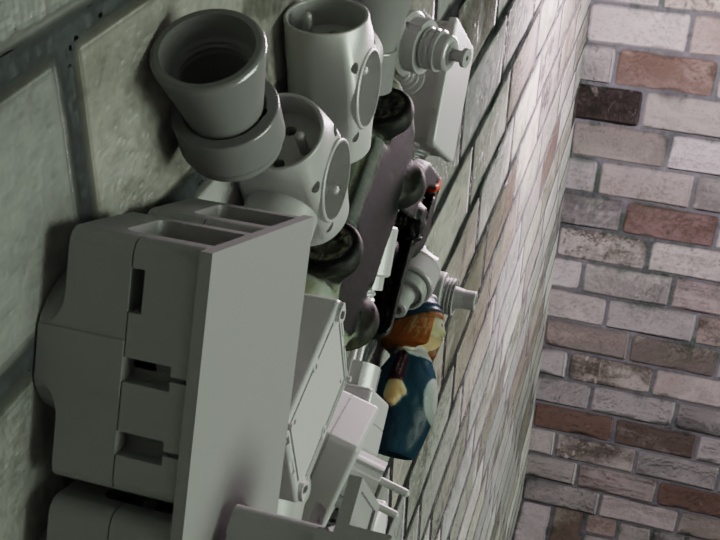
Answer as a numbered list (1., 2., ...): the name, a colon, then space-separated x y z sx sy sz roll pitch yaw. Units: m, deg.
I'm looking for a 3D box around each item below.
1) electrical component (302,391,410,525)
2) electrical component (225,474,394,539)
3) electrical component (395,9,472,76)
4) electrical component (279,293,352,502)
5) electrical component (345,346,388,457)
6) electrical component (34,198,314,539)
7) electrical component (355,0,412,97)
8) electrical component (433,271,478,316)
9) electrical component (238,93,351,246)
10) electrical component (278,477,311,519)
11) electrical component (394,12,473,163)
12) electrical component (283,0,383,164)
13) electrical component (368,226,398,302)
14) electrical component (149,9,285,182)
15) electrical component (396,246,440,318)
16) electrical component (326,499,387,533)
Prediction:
1. electrical component: -0.008 0.125 0.649 0.047 0.076 0.083 -56 170 -59
2. electrical component: -0.021 0.116 0.395 0.042 0.064 0.081 71 33 -62
3. electrical component: 0.031 -0.139 0.661 0.040 0.078 0.040 -44 145 -42
4. electrical component: -0.044 0.052 0.520 0.061 0.061 0.096 86 20 -45
5. electrical component: -0.008 0.080 0.715 0.065 0.047 0.076 56 47 -71
6. electrical component: -0.074 0.071 0.417 0.105 0.060 0.186 -31 130 -72
7. electrical component: 0.006 -0.134 0.628 0.044 0.044 0.065 -56 157 -59
8. electrical component: 0.075 0.023 0.975 0.043 0.062 0.043 11 90 -77
9. electrical component: -0.037 -0.032 0.523 0.077 0.044 0.079 72 32 -63
10. electrical component: -0.050 0.120 0.585 0.079 0.043 0.077 -4 104 -76
11. electrical component: 0.045 -0.129 0.770 0.100 0.048 0.099 11 89 -76
12. electrical component: -0.010 -0.108 0.572 0.079 0.044 0.077 -63 159 -47
13. electrical component: 0.000 0.000 0.703 0.040 0.040 0.078 -1 101 -76
14. electrical component: -0.055 -0.068 0.424 0.055 0.045 0.045 80 24 -55
15. electrical component: 0.038 0.012 0.858 0.062 0.043 0.043 -63 158 -45
16. electrical component: -0.021 0.187 0.701 0.047 0.066 0.076 -56 152 -59
